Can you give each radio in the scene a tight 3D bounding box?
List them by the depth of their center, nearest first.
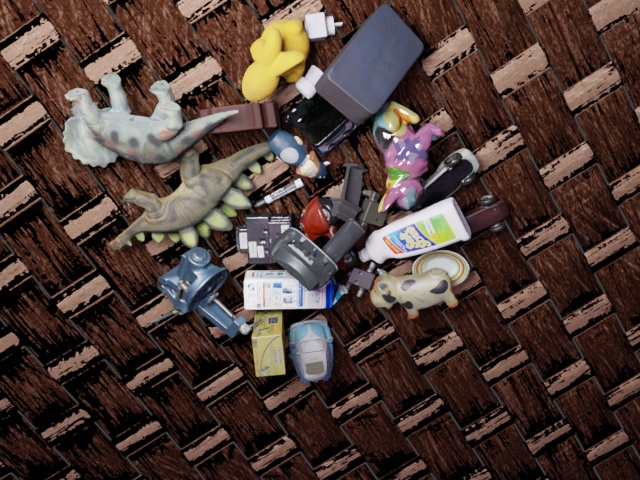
[{"bbox_3d":[0.106,-0.359,1.109,0.131,0.073,0.229,40,71,-13],"label":"radio"}]

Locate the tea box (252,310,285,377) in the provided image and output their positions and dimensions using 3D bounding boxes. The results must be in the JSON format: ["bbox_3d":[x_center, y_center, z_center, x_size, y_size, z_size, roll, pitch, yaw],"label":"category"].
[{"bbox_3d":[-0.115,0.228,1.227,0.068,0.170,0.098,-6,105,-3],"label":"tea box"}]

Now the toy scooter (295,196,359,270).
[{"bbox_3d":[-0.003,-0.004,1.230,0.135,0.075,0.183,-22,100,17],"label":"toy scooter"}]

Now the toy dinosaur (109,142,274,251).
[{"bbox_3d":[-0.257,-0.108,1.176,0.471,0.105,0.198,-37,111,0],"label":"toy dinosaur"}]

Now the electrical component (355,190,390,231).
[{"bbox_3d":[0.115,-0.070,1.240,0.078,0.045,0.102,5,107,-34],"label":"electrical component"}]

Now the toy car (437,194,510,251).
[{"bbox_3d":[0.340,-0.037,1.257,0.202,0.053,0.089,-27,108,7],"label":"toy car"}]

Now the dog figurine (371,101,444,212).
[{"bbox_3d":[0.165,-0.166,1.168,0.191,0.108,0.219,28,90,-4],"label":"dog figurine"}]

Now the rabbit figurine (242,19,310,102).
[{"bbox_3d":[-0.088,-0.350,1.077,0.122,0.162,0.173,40,68,-18],"label":"rabbit figurine"}]

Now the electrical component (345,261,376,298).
[{"bbox_3d":[0.096,0.089,1.285,0.063,0.021,0.094,22,101,-8],"label":"electrical component"}]

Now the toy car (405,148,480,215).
[{"bbox_3d":[0.276,-0.124,1.232,0.202,0.056,0.073,-42,109,7],"label":"toy car"}]

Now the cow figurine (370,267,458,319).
[{"bbox_3d":[0.211,0.116,1.258,0.195,0.085,0.127,-17,120,17],"label":"cow figurine"}]

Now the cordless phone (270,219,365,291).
[{"bbox_3d":[-0.003,0.007,1.161,0.146,0.089,0.184,42,91,-4],"label":"cordless phone"}]

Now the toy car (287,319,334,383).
[{"bbox_3d":[-0.020,0.277,1.281,0.109,0.103,0.161,-5,102,-2],"label":"toy car"}]

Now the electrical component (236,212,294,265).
[{"bbox_3d":[-0.124,-0.005,1.225,0.134,0.058,0.114,1,102,3],"label":"electrical component"}]

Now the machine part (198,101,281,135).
[{"bbox_3d":[-0.166,-0.252,1.113,0.179,0.179,0.056,-7,103,-2],"label":"machine part"}]

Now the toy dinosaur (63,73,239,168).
[{"bbox_3d":[-0.354,-0.213,1.065,0.405,0.131,0.192,16,139,11],"label":"toy dinosaur"}]

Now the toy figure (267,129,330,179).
[{"bbox_3d":[-0.044,-0.177,1.168,0.154,0.064,0.058,36,59,-24],"label":"toy figure"}]

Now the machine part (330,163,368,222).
[{"bbox_3d":[0.065,-0.106,1.197,0.084,0.039,0.139,26,71,-36],"label":"machine part"}]

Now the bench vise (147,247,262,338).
[{"bbox_3d":[-0.251,0.135,1.180,0.241,0.129,0.223,40,123,11],"label":"bench vise"}]

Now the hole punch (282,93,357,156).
[{"bbox_3d":[0.006,-0.259,1.174,0.142,0.092,0.116,-41,73,8],"label":"hole punch"}]
